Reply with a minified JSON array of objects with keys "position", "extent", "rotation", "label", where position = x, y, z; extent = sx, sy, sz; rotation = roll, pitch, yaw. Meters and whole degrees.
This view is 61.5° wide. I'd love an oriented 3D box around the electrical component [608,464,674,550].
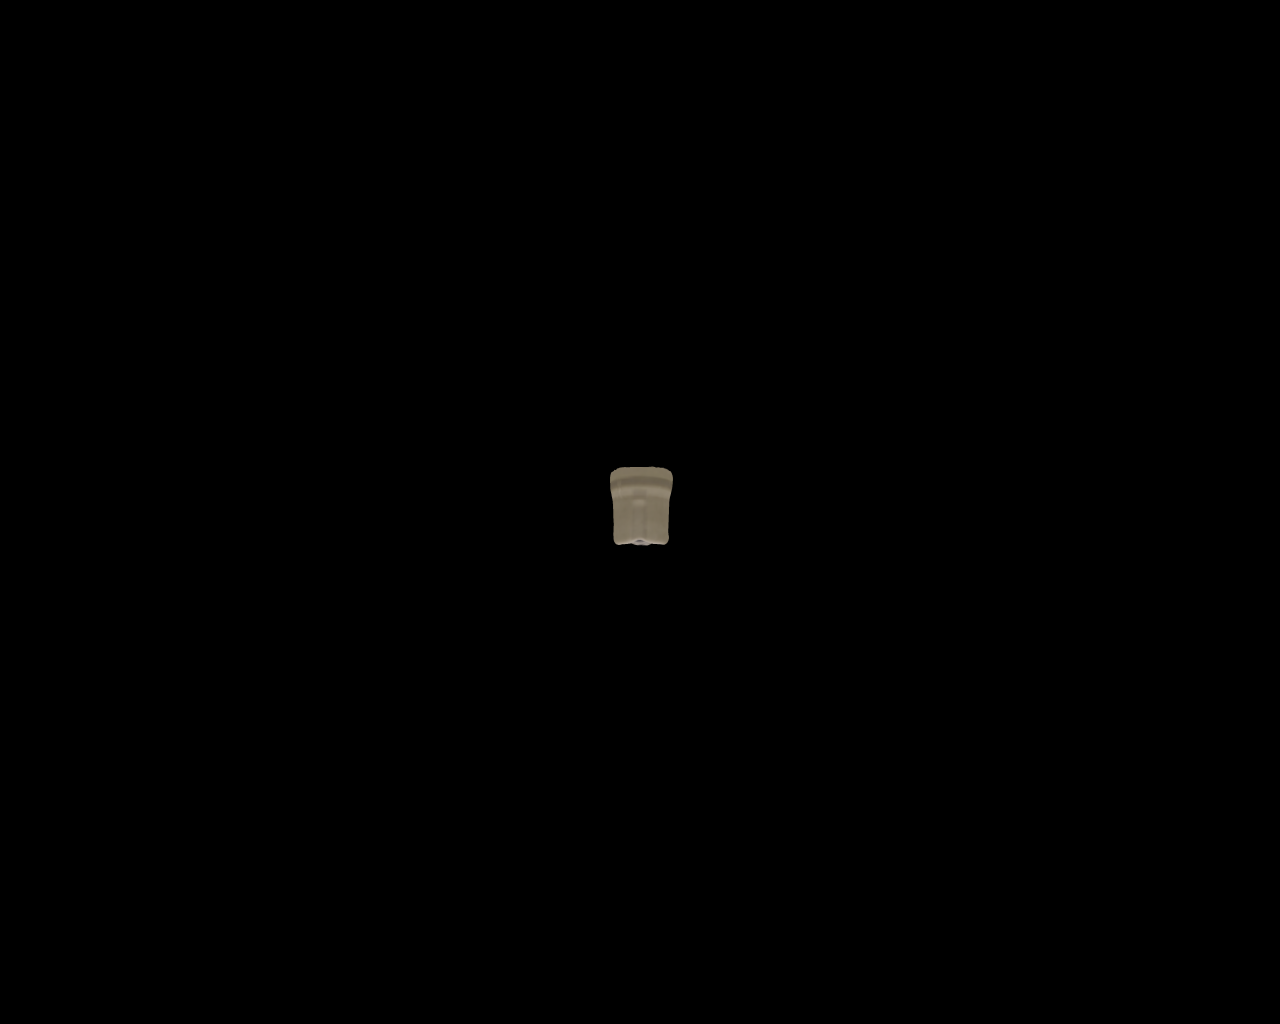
[{"position":[0.001,-0.003,0.650],"extent":[0.040,0.046,0.040],"rotation":[0,-11,0],"label":"electrical component"}]
